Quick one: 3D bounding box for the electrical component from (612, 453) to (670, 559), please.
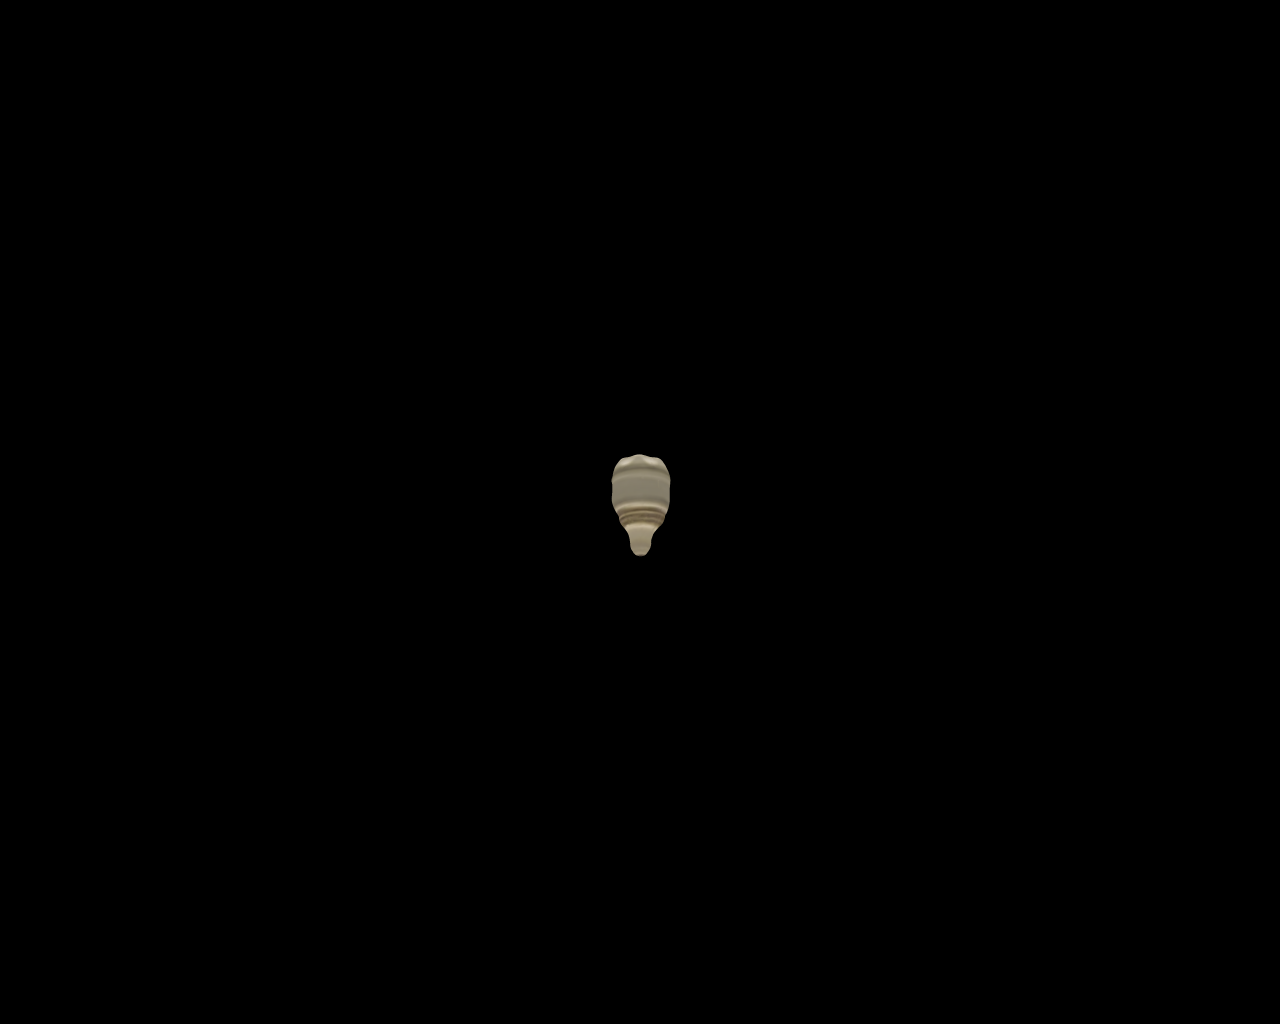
[{"bbox_3d":[0.001,-0.003,0.650,0.035,0.061,0.035,0,-18,0],"label":"electrical component"}]
